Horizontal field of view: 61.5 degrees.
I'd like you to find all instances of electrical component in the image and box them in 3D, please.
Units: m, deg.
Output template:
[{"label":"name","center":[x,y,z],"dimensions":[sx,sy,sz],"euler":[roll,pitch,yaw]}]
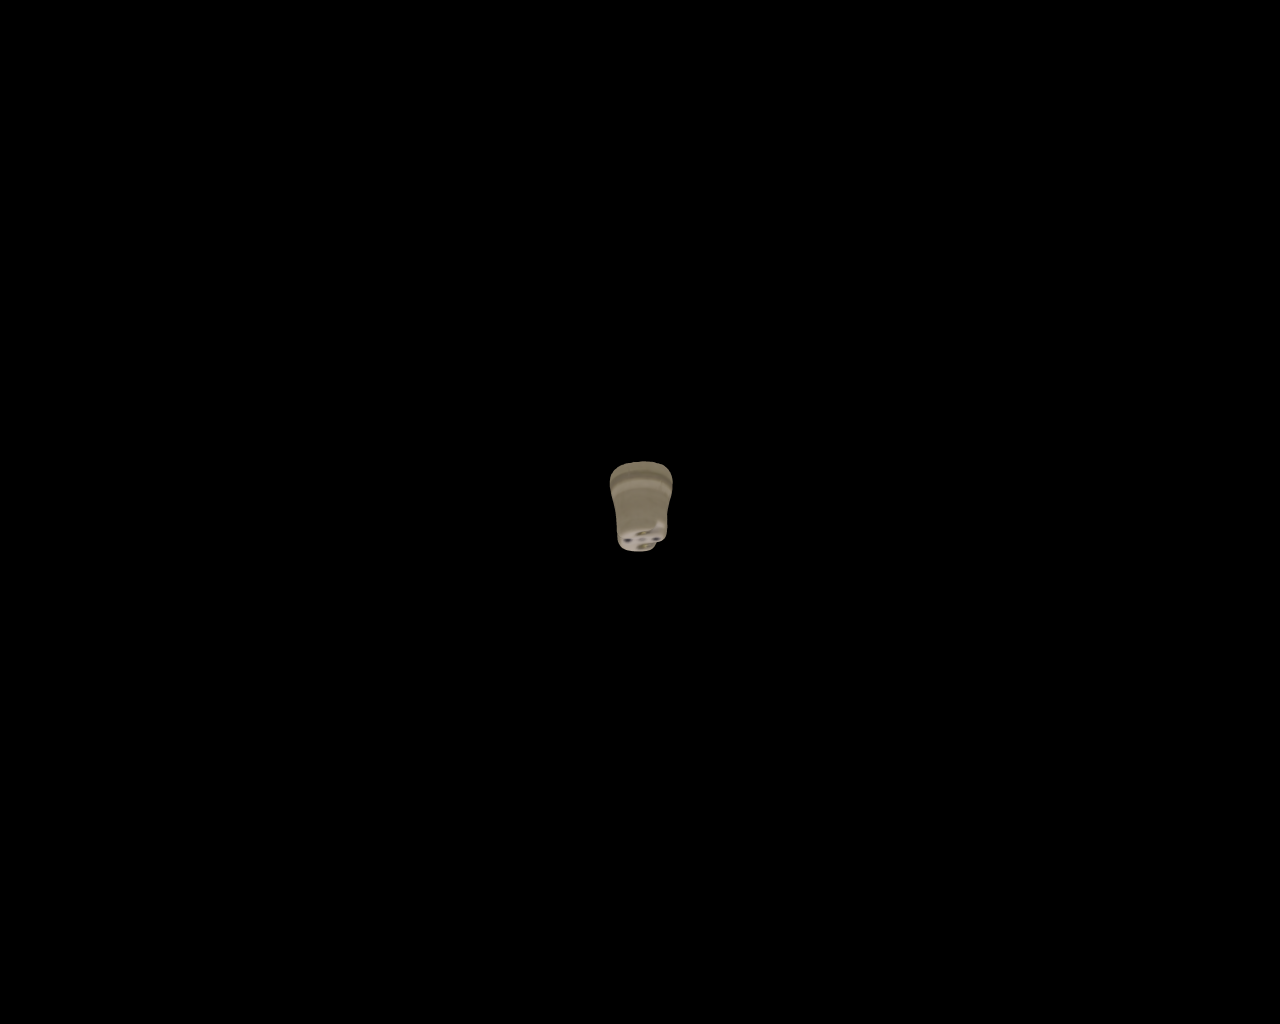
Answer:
[{"label":"electrical component","center":[0.001,-0.003,0.650],"dimensions":[0.040,0.046,0.040],"euler":[0,-28,0]}]
